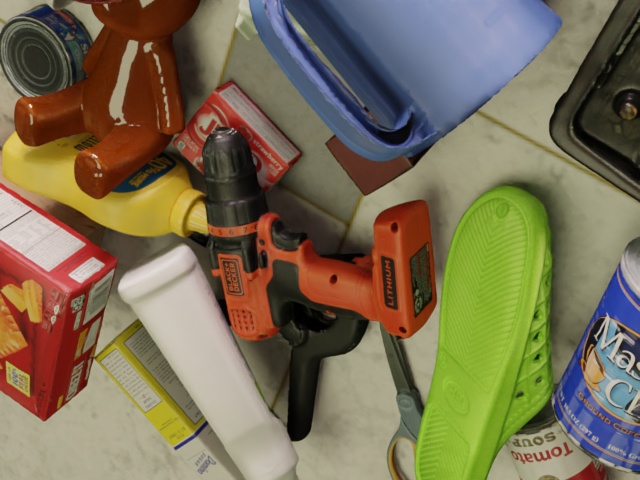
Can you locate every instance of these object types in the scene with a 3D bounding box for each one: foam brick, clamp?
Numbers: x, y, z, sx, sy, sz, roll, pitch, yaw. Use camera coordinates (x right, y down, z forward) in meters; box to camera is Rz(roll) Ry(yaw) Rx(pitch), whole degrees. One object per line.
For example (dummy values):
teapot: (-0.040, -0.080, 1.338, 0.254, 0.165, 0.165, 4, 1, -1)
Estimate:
foam brick: (0.051, -0.078, 0.787, 0.053, 0.078, 0.051, -32, 100, 38)
clamp: (-0.015, 0.084, 0.943, 0.210, 0.036, 0.164, -35, 93, 38)

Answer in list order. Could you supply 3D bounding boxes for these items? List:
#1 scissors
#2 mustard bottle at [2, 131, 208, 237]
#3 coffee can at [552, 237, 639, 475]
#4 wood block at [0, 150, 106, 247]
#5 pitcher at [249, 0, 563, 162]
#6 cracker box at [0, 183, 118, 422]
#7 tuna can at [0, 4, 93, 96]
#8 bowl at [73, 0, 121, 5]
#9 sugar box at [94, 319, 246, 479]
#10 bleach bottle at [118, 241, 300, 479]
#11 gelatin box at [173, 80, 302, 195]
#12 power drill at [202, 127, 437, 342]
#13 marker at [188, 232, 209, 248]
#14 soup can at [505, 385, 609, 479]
scissors: (0.095, 0.149, 0.932, 0.096, 0.016, 0.202, 11, 122, 23)
mustard bottle: (-0.171, -0.050, 0.921, 0.192, 0.096, 0.058, 25, 126, 16)
coffee can: (0.236, 0.081, 0.753, 0.103, 0.102, 0.140, 27, 127, 15)
wood block: (-0.321, -0.022, 1.030, 0.206, 0.090, 0.090, 33, 129, 10)
pitcher: (0.022, -0.174, 0.672, 0.145, 0.149, 0.243, -42, 97, 15)
cracker box: (-0.294, 0.037, 0.941, 0.214, 0.072, 0.164, 31, 128, 12)
tuna can: (-0.241, -0.161, 0.939, 0.086, 0.033, 0.086, 15, 123, 23)
bowl: (-0.161, -0.256, 0.769, 0.162, 0.055, 0.162, -5, 78, 22)
sugar box: (-0.120, 0.146, 1.006, 0.048, 0.093, 0.176, -35, 96, 39)
bleach bottle: (-0.083, 0.126, 0.926, 0.068, 0.102, 0.251, -29, 100, -1)
gelatin box: (-0.070, -0.076, 0.889, 0.089, 0.030, 0.073, 46, 129, -1)
power drill: (-0.006, 0.001, 0.842, 0.188, 0.057, 0.184, 6, 118, 31)
marker: (-0.135, -0.022, 0.966, 0.121, 0.020, 0.020, 29, 128, 13)
soup can: (0.190, 0.177, 0.858, 0.069, 0.068, 0.102, -13, 109, 35)
